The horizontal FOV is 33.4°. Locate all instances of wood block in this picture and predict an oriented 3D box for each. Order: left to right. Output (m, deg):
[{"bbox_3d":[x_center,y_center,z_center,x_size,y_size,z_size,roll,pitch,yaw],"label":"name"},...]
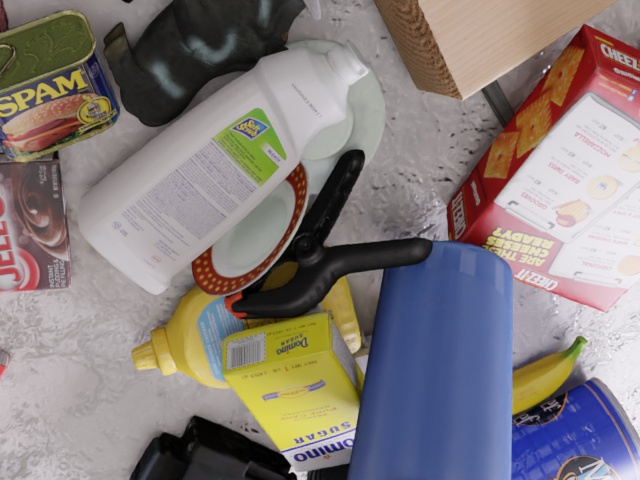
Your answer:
[{"bbox_3d":[0.157,-0.204,0.831,0.206,0.090,0.091,-33,112,-9],"label":"wood block"}]

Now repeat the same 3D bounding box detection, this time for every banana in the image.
[{"bbox_3d":[0.152,0.138,0.982,0.197,0.037,0.069,-17,122,-13],"label":"banana"}]

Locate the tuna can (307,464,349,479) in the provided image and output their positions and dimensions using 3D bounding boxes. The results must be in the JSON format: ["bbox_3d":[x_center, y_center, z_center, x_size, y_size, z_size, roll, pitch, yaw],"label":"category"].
[{"bbox_3d":[0.033,0.213,0.966,0.086,0.086,0.033,-29,113,-1],"label":"tuna can"}]

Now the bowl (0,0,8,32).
[{"bbox_3d":[-0.316,-0.152,0.791,0.162,0.055,0.162,-4,109,-10],"label":"bowl"}]

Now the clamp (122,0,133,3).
[{"bbox_3d":[-0.227,-0.263,0.762,0.164,0.036,0.210,-17,105,-26],"label":"clamp"}]

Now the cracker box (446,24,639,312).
[{"bbox_3d":[0.227,-0.052,0.880,0.164,0.072,0.214,20,131,-16],"label":"cracker box"}]

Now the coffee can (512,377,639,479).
[{"bbox_3d":[0.218,0.204,0.990,0.140,0.103,0.103,-26,111,-1],"label":"coffee can"}]

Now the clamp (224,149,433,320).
[{"bbox_3d":[-0.006,0.001,0.868,0.171,0.120,0.039,-26,143,3],"label":"clamp"}]

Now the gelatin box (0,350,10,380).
[{"bbox_3d":[-0.317,0.111,0.893,0.089,0.030,0.073,29,102,-18],"label":"gelatin box"}]

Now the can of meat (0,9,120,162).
[{"bbox_3d":[-0.209,-0.114,0.804,0.102,0.057,0.084,-22,147,-6],"label":"can of meat"}]

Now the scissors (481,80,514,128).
[{"bbox_3d":[0.142,-0.165,0.896,0.201,0.016,0.096,40,97,-20],"label":"scissors"}]

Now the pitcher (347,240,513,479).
[{"bbox_3d":[0.096,0.133,0.862,0.144,0.149,0.243,17,67,-21],"label":"pitcher"}]

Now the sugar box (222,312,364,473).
[{"bbox_3d":[-0.007,0.134,0.898,0.093,0.048,0.176,-14,136,14],"label":"sugar box"}]

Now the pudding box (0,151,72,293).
[{"bbox_3d":[-0.249,-0.014,0.859,0.090,0.039,0.113,-4,109,-10],"label":"pudding box"}]

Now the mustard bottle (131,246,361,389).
[{"bbox_3d":[-0.067,0.076,0.914,0.191,0.058,0.096,-16,111,-6],"label":"mustard bottle"}]

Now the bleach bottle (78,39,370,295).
[{"bbox_3d":[-0.065,-0.064,0.827,0.251,0.068,0.102,-35,126,16],"label":"bleach bottle"}]
